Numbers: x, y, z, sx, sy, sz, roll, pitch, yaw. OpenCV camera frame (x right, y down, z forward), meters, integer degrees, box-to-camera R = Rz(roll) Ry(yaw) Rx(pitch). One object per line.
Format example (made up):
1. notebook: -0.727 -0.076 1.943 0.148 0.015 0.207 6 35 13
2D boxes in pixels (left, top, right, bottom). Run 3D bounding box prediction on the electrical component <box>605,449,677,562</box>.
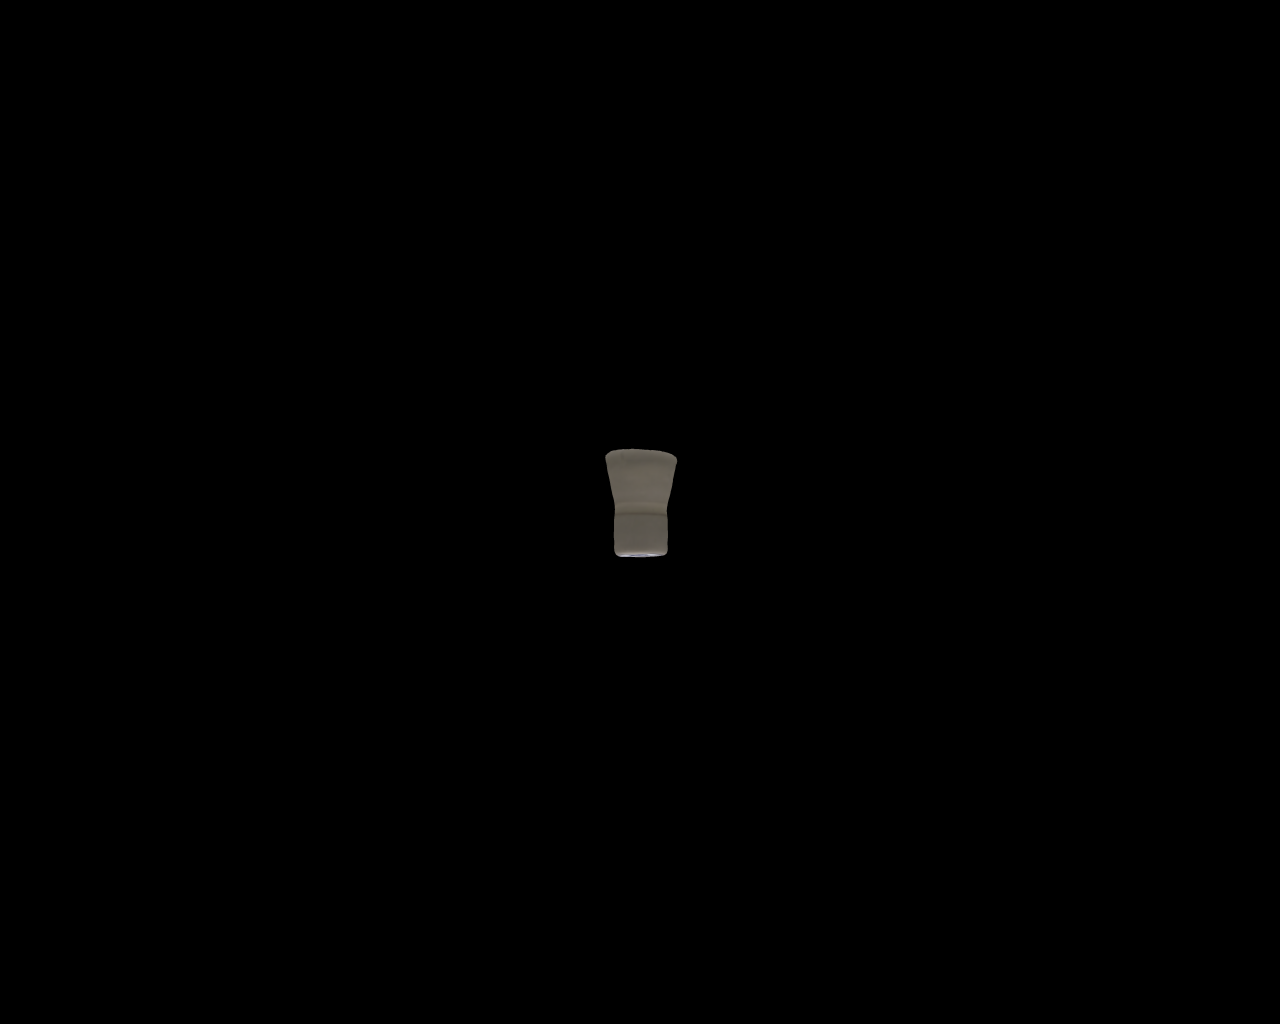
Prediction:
1. electrical component: 0.001 -0.003 0.650 0.044 0.065 0.044 0 -7 0
